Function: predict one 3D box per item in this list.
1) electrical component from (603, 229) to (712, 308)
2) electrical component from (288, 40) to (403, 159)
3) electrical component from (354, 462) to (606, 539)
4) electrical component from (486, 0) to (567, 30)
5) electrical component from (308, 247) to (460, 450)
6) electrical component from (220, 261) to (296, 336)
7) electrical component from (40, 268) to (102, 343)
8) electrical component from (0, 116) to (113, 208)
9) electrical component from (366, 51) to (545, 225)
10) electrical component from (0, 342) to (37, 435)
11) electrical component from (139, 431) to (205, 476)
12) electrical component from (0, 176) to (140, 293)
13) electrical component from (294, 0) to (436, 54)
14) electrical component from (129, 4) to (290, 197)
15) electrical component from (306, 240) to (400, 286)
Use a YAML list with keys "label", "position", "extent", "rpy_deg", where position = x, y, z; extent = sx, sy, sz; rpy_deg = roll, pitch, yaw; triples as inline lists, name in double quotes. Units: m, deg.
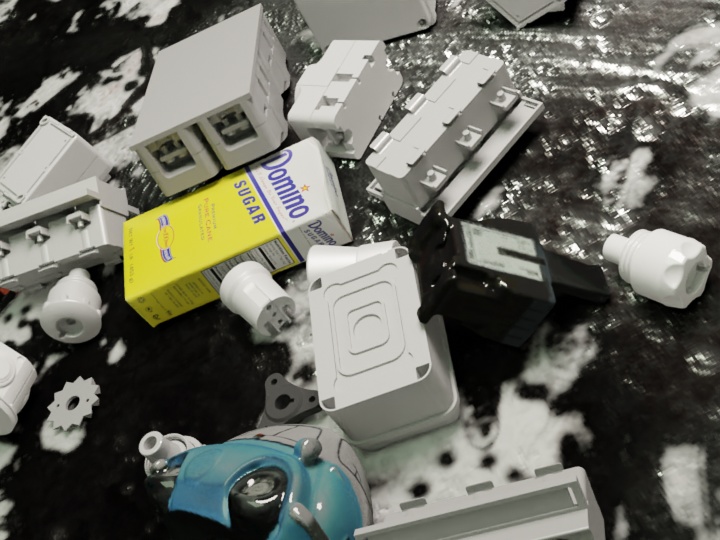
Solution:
- label: "electrical component"
  position: [0.179, -0.005, 0.660]
  extent: [0.062, 0.043, 0.043]
  rpy_deg: [26, 70, 42]
- label: "electrical component"
  position: [-0.015, -0.140, 0.877]
  extent: [0.056, 0.050, 0.089]
  rpy_deg: [9, 60, 35]
- label: "electrical component"
  position: [0.069, 0.150, 0.577]
  extent: [0.121, 0.078, 0.063]
  rpy_deg: [-18, 19, 16]
- label: "electrical component"
  position: [0.131, -0.243, 0.854]
  extent: [0.062, 0.096, 0.061]
  rpy_deg: [-22, 38, 56]
- label: "electrical component"
  position: [0.016, 0.051, 0.698]
  extent: [0.078, 0.057, 0.113]
  rpy_deg: [-21, 47, 14]
- label: "electrical component"
  position: [-0.074, 0.022, 0.788]
  extent: [0.040, 0.040, 0.046]
  rpy_deg: [-44, 52, -9]
- label: "electrical component"
  position: [-0.231, 0.025, 0.872]
  extent: [0.048, 0.048, 0.062]
  rpy_deg: [-21, 40, 14]
- label: "electrical component"
  position: [-0.281, -0.080, 0.979]
  extent: [0.062, 0.061, 0.096]
  rpy_deg: [31, 81, 42]
- label: "electrical component"
  position: [0.065, -0.097, 0.788]
  extent: [0.079, 0.063, 0.121]
  rpy_deg: [29, 72, 42]
- label: "electrical component"
  position: [-0.296, 0.088, 0.832]
  extent: [0.080, 0.080, 0.051]
  rpy_deg: [-1, 49, 29]
- label: "electrical component"
  position: [-0.122, 0.128, 0.710]
  extent: [0.048, 0.062, 0.048]
  rpy_deg: [-16, 48, 18]
- label: "electrical component"
  position: [-0.257, -0.027, 0.910]
  extent: [0.121, 0.079, 0.063]
  rpy_deg: [-18, 75, 17]
- label: "electrical component"
  position: [-0.002, -0.251, 0.920]
  extent: [0.109, 0.108, 0.056]
  rpy_deg: [-11, 47, 22]
- label: "electrical component"
  position: [-0.120, -0.144, 0.908]
  extent: [0.105, 0.060, 0.186]
  rpy_deg: [-22, 32, 13]
- label: "electrical component"
  position: [0.000, 0.000, 0.762]
  extent: [0.065, 0.044, 0.044]
  rpy_deg: [-8, 51, 18]
